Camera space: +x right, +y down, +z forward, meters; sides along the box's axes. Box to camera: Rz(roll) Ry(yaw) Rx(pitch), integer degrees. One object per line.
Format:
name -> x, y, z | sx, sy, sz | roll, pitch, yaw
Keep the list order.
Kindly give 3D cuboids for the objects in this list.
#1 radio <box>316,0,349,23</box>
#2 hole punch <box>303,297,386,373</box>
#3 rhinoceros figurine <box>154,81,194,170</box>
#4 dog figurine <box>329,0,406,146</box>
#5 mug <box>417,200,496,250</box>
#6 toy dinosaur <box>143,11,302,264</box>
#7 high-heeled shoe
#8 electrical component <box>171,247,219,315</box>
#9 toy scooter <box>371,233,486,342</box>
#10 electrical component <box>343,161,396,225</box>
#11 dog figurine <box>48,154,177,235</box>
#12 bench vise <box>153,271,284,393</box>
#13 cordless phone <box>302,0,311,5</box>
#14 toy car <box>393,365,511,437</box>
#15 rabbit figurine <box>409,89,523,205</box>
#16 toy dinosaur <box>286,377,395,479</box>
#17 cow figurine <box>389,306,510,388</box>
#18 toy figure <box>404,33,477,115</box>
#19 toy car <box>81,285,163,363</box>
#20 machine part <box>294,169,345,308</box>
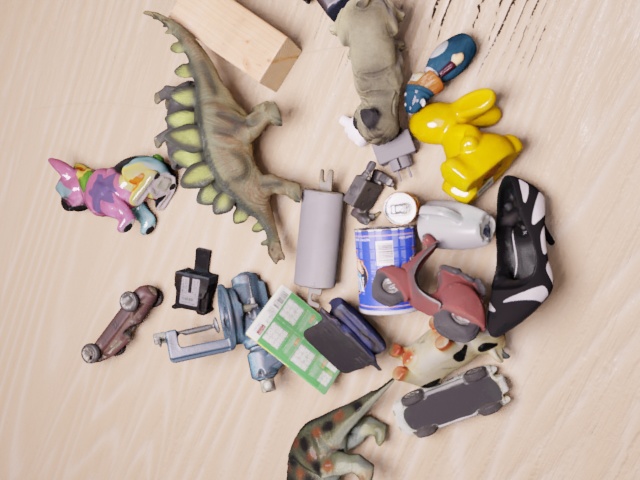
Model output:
radio -> 0.095, -0.443, 0.860 | 0.230, 0.131, 0.073 | -34, 86, 14
hole punch -> 0.051, 0.153, 0.909 | 0.142, 0.092, 0.116 | 47, 147, -3
rhinoceros figurine -> -0.244, -0.195, 0.997 | 0.112, 0.073, 0.190 | -7, 91, 4
dog figurine -> 0.083, -0.263, 0.837 | 0.121, 0.172, 0.190 | -12, 64, 24
mug -> 0.216, -0.028, 0.853 | 0.107, 0.109, 0.081 | 8, 69, 47
toy dinosaur -> -0.161, -0.177, 0.919 | 0.199, 0.105, 0.471 | -19, 91, -10
high-heeled shoe -> 0.289, 0.017, 0.824 | 0.145, 0.086, 0.249 | 48, 59, -14
electrical component -> -0.234, 0.077, 1.021 | 0.075, 0.048, 0.119 | 14, 99, 12
toy scooter -> 0.180, 0.065, 0.825 | 0.184, 0.075, 0.135 | 27, 67, 6
electrical component -> 0.086, -0.078, 0.923 | 0.045, 0.078, 0.102 | 38, 101, 29
dog figurine -> -0.403, -0.113, 1.021 | 0.219, 0.108, 0.191 | 34, 102, 12
bench vise -> -0.167, 0.174, 0.952 | 0.241, 0.129, 0.223 | -9, 83, -19
cordless phone -> -0.011, -0.495, 0.874 | 0.089, 0.146, 0.184 | 37, 104, 1
toy car -> 0.223, 0.275, 0.919 | 0.202, 0.056, 0.073 | -25, 82, 13
rabbit figurine -> 0.223, -0.166, 0.861 | 0.162, 0.121, 0.173 | -49, 64, 9
toy dinosaur -> 0.001, 0.405, 0.956 | 0.192, 0.131, 0.404 | 15, 91, 12
cow figurine -> 0.224, 0.178, 0.888 | 0.127, 0.086, 0.195 | 31, 120, -32
toy figure -> 0.188, -0.268, 0.873 | 0.058, 0.064, 0.154 | 44, 84, 12
toy car -> -0.381, 0.169, 1.041 | 0.053, 0.089, 0.202 | 41, 101, 12
machine part -> -0.002, -0.003, 0.943 | 0.079, 0.079, 0.243 | 7, 97, 13
